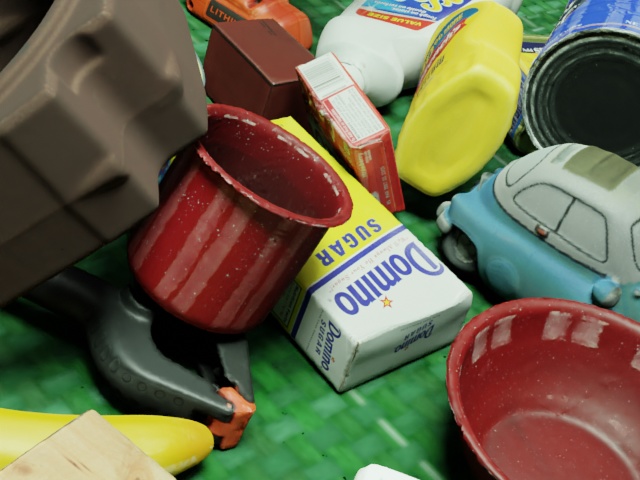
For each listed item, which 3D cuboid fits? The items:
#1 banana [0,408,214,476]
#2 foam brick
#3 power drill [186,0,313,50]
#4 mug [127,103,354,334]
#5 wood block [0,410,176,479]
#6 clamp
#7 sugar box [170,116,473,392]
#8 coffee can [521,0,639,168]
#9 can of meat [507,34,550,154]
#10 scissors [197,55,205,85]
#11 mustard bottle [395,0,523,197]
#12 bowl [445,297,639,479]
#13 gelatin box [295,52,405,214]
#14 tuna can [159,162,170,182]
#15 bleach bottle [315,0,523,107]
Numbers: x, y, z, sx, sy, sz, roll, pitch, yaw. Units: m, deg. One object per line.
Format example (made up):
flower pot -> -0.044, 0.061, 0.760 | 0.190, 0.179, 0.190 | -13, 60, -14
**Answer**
banana -> -0.147, 0.080, 0.466 | 0.198, 0.037, 0.069 | 16, 39, -2
foam brick -> -0.038, -0.110, 0.732 | 0.052, 0.051, 0.078 | -13, 47, -36
power drill -> -0.024, -0.229, 0.773 | 0.185, 0.188, 0.057 | 36, 40, 24
mug -> -0.051, -0.016, 0.533 | 0.117, 0.082, 0.093 | 45, 27, 21
wood block -> -0.041, 0.166, 0.358 | 0.206, 0.091, 0.090 | 34, 41, 20
clamp -> -0.100, 0.037, 0.536 | 0.120, 0.039, 0.172 | -14, 48, -34
sugar box -> -0.004, 0.000, 0.614 | 0.093, 0.048, 0.176 | -19, 49, -38
coffee can -> 0.197, -0.113, 0.697 | 0.103, 0.103, 0.140 | 25, 38, 9
can of meat -> 0.175, -0.110, 0.812 | 0.102, 0.057, 0.084 | -2, 43, -24
scissors -> -0.132, -0.170, 0.727 | 0.096, 0.016, 0.202 | 2, 68, -41
mustard bottle -> 0.099, -0.112, 0.727 | 0.058, 0.096, 0.191 | 30, 33, -6
bowl -> 0.132, 0.103, 0.533 | 0.162, 0.055, 0.162 | 11, 38, -9
gelatin box -> 0.018, -0.064, 0.678 | 0.030, 0.073, 0.089 | -24, 50, -8
tuna can -> -0.131, -0.057, 0.645 | 0.086, 0.034, 0.086 | 11, 38, -9
bleach bottle -> 0.074, -0.163, 0.834 | 0.103, 0.068, 0.250 | 27, 41, 13
